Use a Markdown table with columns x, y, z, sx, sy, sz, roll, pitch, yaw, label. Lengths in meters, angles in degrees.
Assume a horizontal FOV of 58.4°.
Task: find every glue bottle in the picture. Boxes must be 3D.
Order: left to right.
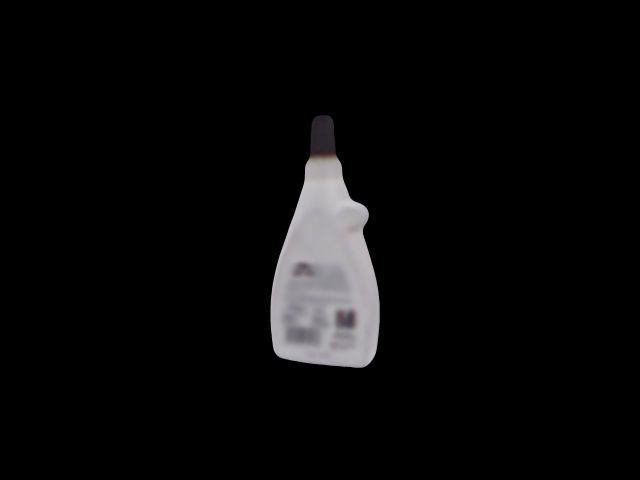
| x | y | z | sx | sy | sz | roll | pitch | yaw | label |
| --- | --- | --- | --- | --- | --- | --- | --- | --- | --- |
| 0.004 | 0.001 | 0.400 | 0.078 | 0.173 | 0.037 | 4 | 14 | 15 | glue bottle |
